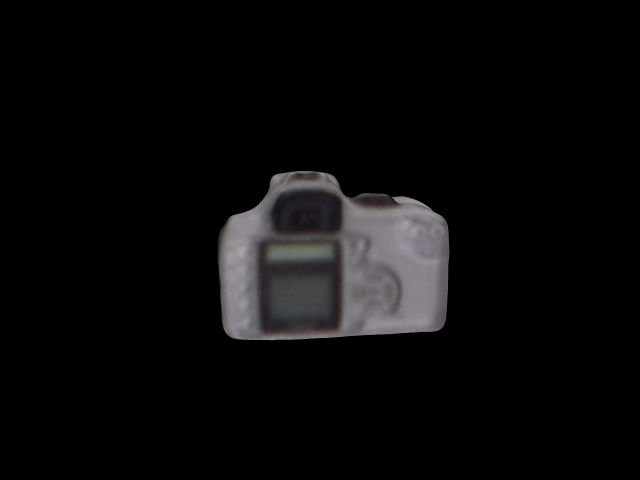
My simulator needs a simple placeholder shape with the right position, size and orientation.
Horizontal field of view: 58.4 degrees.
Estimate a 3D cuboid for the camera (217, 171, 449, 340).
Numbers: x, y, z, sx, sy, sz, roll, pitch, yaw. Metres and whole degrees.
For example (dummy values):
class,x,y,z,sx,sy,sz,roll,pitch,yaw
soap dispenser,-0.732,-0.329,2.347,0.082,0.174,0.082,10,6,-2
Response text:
class,x,y,z,sx,sy,sz,roll,pitch,yaw
camera,0.004,0.001,0.400,0.143,0.101,0.136,-1,9,-7
